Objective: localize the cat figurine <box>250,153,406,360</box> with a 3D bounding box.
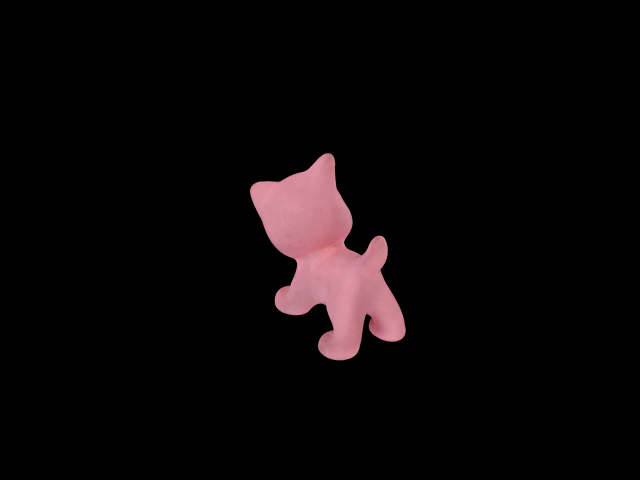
[{"bbox_3d":[0.004,0.001,0.400,0.067,0.118,0.127,-18,32,-31],"label":"cat figurine"}]
